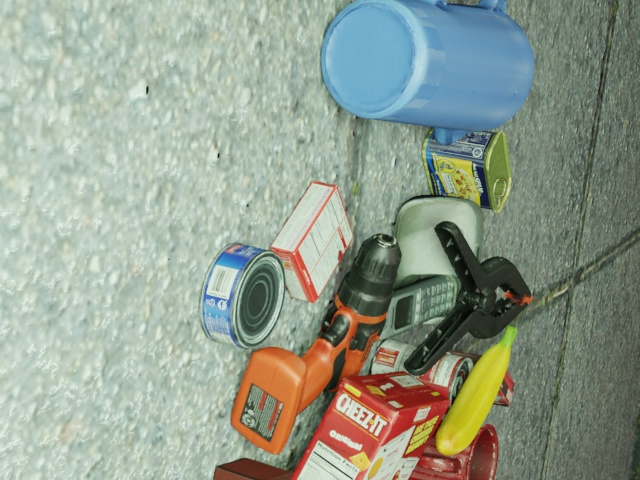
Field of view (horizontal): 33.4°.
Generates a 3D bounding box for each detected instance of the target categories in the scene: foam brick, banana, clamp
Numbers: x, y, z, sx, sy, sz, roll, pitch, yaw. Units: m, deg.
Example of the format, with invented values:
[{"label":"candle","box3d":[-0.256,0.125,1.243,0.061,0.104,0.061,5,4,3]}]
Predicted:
[{"label":"foam brick","box3d":[-0.065,0.240,0.945,0.052,0.051,0.078,3,99,-63]},{"label":"banana","box3d":[0.161,0.172,1.141,0.197,0.037,0.070,-52,150,-44]},{"label":"clamp","box3d":[0.166,0.073,1.168,0.209,0.036,0.164,13,95,-51]}]

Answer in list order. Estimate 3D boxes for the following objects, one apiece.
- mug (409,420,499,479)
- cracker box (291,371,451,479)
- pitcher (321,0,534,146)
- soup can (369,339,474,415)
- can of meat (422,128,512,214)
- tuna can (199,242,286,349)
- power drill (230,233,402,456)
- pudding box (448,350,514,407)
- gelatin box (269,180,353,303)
[{"label":"mug","box3d":[0.138,0.242,1.174,0.117,0.082,0.093,9,87,-61]},{"label":"cracker box","box3d":[0.028,0.236,1.042,0.214,0.072,0.164,-63,157,8]},{"label":"pitcher","box3d":[0.107,-0.180,1.028,0.242,0.145,0.149,-10,78,-59]},{"label":"soup can","box3d":[0.114,0.155,1.206,0.068,0.102,0.068,-35,130,-54]},{"label":"can of meat","box3d":[0.170,-0.084,1.237,0.057,0.084,0.102,-60,148,-32]},{"label":"tuna can","box3d":[-0.063,0.047,0.888,0.086,0.034,0.086,-34,130,-54]},{"label":"power drill","box3d":[0.003,0.096,0.971,0.187,0.057,0.185,-34,148,-50]},{"label":"pudding box","box3d":[0.178,0.170,1.327,0.090,0.114,0.039,55,49,-56]},{"label":"gelatin box","box3d":[-0.006,0.001,0.985,0.089,0.030,0.073,-59,147,-30]}]
